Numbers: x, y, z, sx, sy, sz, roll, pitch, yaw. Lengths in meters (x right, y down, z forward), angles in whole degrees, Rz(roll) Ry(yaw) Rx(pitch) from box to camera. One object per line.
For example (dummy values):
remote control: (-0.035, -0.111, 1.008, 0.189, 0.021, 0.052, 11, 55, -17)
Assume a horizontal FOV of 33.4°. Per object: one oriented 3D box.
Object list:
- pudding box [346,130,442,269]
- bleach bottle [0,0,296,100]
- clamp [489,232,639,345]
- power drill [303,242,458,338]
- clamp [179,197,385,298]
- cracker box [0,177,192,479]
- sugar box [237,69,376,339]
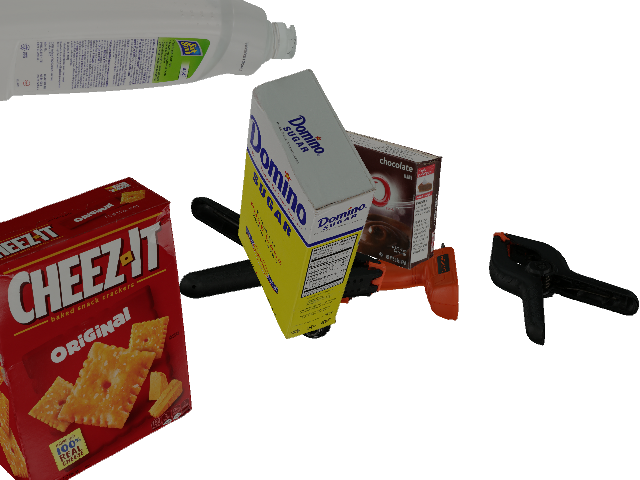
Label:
pudding box: (0.043, -0.036, 0.874, 0.114, 0.090, 0.039, 18, 27, 37)
bleach bottle: (-0.146, -0.163, 0.886, 0.250, 0.068, 0.103, -1, -27, -15)
clamp: (0.233, 0.040, 1.069, 0.120, 0.039, 0.171, -6, 34, -15)
power drill: (0.065, 0.056, 1.241, 0.187, 0.057, 0.184, 1, 28, 5)
clamp: (-0.040, 0.024, 1.059, 0.210, 0.036, 0.164, 14, 31, -2)
cracker box: (-0.193, 0.078, 0.868, 0.163, 0.214, 0.072, -25, 36, -35)
sugar box: (-0.015, -0.016, 0.678, 0.048, 0.093, 0.176, -20, -26, -15)
